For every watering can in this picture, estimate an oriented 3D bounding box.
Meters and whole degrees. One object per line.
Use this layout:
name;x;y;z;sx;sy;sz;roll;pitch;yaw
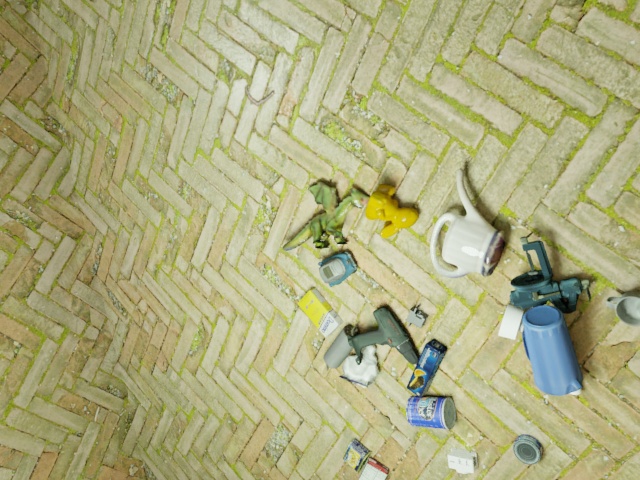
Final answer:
watering can;0.463;-0.030;1.589;0.226;0.105;0.342;23;111;28

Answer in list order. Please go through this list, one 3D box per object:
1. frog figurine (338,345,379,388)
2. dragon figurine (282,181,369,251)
frog figurine;0.158;0.461;1.923;0.138;0.121;0.161;10;70;41
dragon figurine;0.006;-0.097;1.918;0.408;0.122;0.245;-9;77;34
